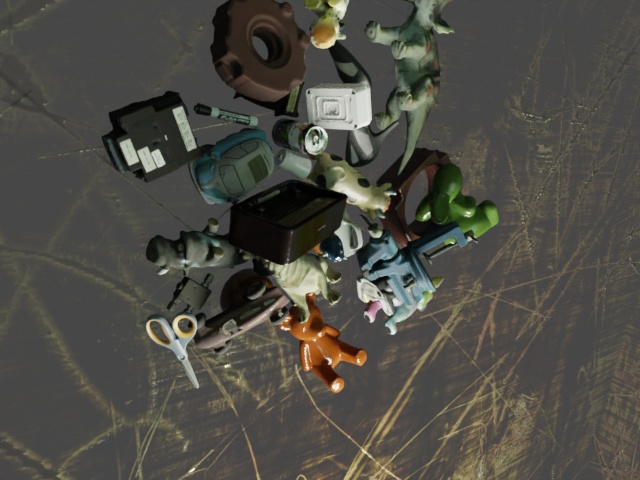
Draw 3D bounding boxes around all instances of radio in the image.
[{"bbox_3d":[-0.055,-0.040,0.960,0.229,0.131,0.073,-34,139,-58],"label":"radio"}]

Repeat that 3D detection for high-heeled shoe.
[{"bbox_3d":[0.051,-0.267,1.082,0.145,0.086,0.248,-35,109,17],"label":"high-heeled shoe"}]

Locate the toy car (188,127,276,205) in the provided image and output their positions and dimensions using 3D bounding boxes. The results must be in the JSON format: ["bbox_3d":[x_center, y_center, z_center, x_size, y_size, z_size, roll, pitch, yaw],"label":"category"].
[{"bbox_3d":[-0.136,-0.125,0.933,0.162,0.103,0.109,-34,125,-24],"label":"toy car"}]

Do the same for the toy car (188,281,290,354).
[{"bbox_3d":[-0.149,0.147,0.989,0.202,0.053,0.089,-27,116,18],"label":"toy car"}]

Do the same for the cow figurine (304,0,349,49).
[{"bbox_3d":[0.016,-0.410,0.959,0.098,0.068,0.167,31,67,-77],"label":"cow figurine"}]

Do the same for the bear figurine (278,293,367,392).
[{"bbox_3d":[0.002,0.211,1.155,0.120,0.132,0.195,-43,134,-25],"label":"bear figurine"}]

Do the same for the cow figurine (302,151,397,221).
[{"bbox_3d":[0.068,-0.108,1.092,0.194,0.127,0.085,29,89,-40],"label":"cow figurine"}]

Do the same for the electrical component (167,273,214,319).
[{"bbox_3d":[-0.235,0.096,0.983,0.063,0.021,0.094,40,79,-40],"label":"electrical component"}]

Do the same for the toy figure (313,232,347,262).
[{"bbox_3d":[-0.004,-0.002,1.051,0.064,0.155,0.057,-22,121,-31],"label":"toy figure"}]

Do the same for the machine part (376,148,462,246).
[{"bbox_3d":[0.228,-0.099,1.257,0.201,0.087,0.201,-46,128,-18],"label":"machine part"}]

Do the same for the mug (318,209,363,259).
[{"bbox_3d":[0.036,-0.020,1.116,0.081,0.110,0.107,-25,111,-39],"label":"mug"}]

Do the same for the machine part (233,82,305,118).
[{"bbox_3d":[-0.088,-0.265,0.966,0.139,0.039,0.084,0,113,-41],"label":"machine part"}]

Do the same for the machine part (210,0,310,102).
[{"bbox_3d":[-0.097,-0.320,0.892,0.179,0.056,0.179,4,84,-39],"label":"machine part"}]

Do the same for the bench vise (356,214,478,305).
[{"bbox_3d":[0.205,0.023,1.130,0.241,0.129,0.223,-28,108,9],"label":"bench vise"}]

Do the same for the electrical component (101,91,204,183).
[{"bbox_3d":[-0.266,-0.158,0.842,0.134,0.058,0.114,-30,121,-28],"label":"electrical component"}]

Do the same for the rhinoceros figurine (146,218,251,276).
[{"bbox_3d":[-0.208,0.015,0.928,0.190,0.112,0.073,2,66,-54],"label":"rhinoceros figurine"}]

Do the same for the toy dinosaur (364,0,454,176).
[{"bbox_3d":[0.204,-0.354,1.131,0.192,0.131,0.404,-25,126,-31],"label":"toy dinosaur"}]

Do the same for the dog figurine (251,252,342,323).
[{"bbox_3d":[-0.057,0.041,1.053,0.121,0.172,0.190,-37,113,3],"label":"dog figurine"}]

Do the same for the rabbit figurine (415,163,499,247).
[{"bbox_3d":[0.289,-0.082,1.204,0.159,0.121,0.170,-30,105,-21],"label":"rabbit figurine"}]

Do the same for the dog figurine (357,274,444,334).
[{"bbox_3d":[0.201,0.113,1.301,0.219,0.109,0.191,-32,121,-32],"label":"dog figurine"}]
